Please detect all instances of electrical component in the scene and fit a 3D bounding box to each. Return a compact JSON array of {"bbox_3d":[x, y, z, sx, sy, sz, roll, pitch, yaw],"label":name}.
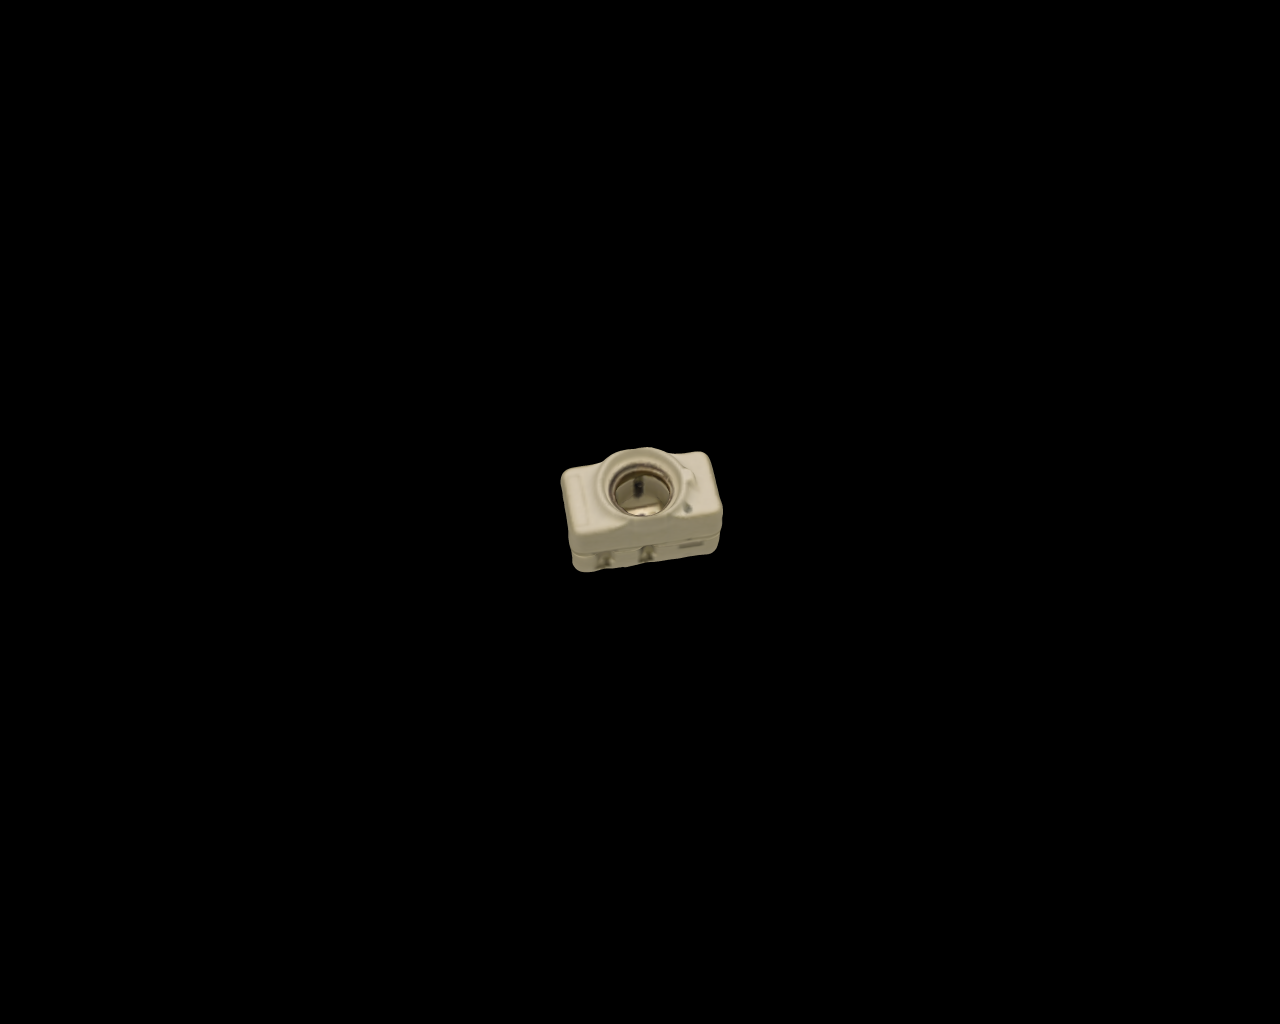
[{"bbox_3d":[0.001,-0.003,0.650,0.089,0.050,0.055,-8,-33,-5],"label":"electrical component"}]
